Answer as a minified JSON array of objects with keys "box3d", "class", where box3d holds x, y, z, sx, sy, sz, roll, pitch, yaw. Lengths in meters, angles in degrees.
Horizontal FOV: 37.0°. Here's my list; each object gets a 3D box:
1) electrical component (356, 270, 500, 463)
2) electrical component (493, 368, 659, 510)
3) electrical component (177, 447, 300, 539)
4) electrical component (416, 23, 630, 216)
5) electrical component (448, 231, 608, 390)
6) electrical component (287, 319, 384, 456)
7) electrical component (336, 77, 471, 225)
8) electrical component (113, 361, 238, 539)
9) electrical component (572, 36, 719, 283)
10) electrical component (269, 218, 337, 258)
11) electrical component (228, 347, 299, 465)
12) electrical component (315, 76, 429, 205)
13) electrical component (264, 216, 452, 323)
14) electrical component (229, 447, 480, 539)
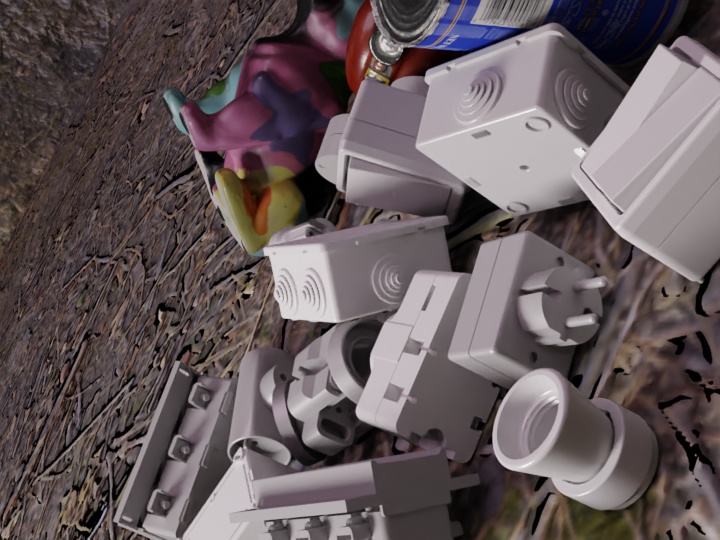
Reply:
[{"box3d":[0.042,0.049,0.577,0.056,0.050,0.089,5,69,64],"class":"electrical component"},{"box3d":[0.090,0.072,0.450,0.045,0.055,0.045,-45,29,34],"class":"electrical component"},{"box3d":[-0.067,0.169,0.653,0.096,0.061,0.061,-56,25,14],"class":"electrical component"},{"box3d":[0.089,-0.072,0.552,0.100,0.100,0.048,-12,57,47],"class":"electrical component"},{"box3d":[0.090,0.019,0.517,0.077,0.047,0.065,-17,50,58],"class":"electrical component"},{"box3d":[-0.005,0.064,0.646,0.057,0.058,0.078,-41,31,44],"class":"electrical component"},{"box3d":[0.036,-0.067,0.669,0.061,0.096,0.061,98,-170,-70],"class":"electrical component"},{"box3d":[-0.119,0.139,0.785,0.063,0.079,0.121,0,63,39],"class":"electrical component"},{"box3d":[0.146,-0.056,0.468,0.096,0.061,0.061,-53,25,19],"class":"electrical component"},{"box3d":[-0.042,-0.018,0.833,0.046,0.040,0.040,-20,47,48],"class":"electrical component"},{"box3d":[-0.055,0.087,0.740,0.079,0.043,0.077,-42,31,37],"class":"electrical component"},{"box3d":[0.013,-0.081,0.770,0.138,0.052,0.073,-18,49,57],"class":"electrical component"},{"box3d":[0.000,0.000,0.660,0.100,0.100,0.048,-1,101,63],"class":"electrical component"},{"box3d":[-0.004,0.132,0.555,0.121,0.079,0.063,-24,73,54],"class":"electrical component"}]
